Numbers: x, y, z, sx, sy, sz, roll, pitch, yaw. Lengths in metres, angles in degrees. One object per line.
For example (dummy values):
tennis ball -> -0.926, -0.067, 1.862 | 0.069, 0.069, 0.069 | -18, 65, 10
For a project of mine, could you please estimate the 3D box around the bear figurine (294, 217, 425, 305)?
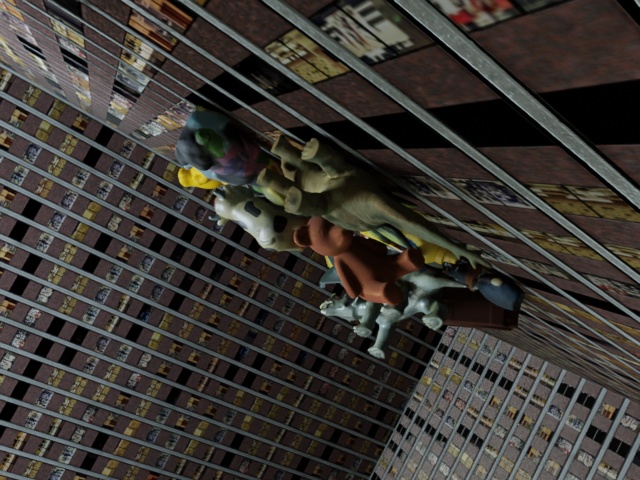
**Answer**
bear figurine -> 0.063, 0.015, 0.931 | 0.195, 0.120, 0.132 | 48, 151, -14

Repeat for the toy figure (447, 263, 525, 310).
toy figure -> 0.325, 0.086, 1.063 | 0.058, 0.064, 0.155 | -20, -141, -40

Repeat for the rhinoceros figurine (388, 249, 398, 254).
rhinoceros figurine -> 0.199, 0.032, 1.219 | 0.190, 0.073, 0.112 | 28, -177, -9

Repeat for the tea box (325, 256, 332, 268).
tea box -> 0.055, 0.000, 1.244 | 0.098, 0.068, 0.169 | 26, 144, 37

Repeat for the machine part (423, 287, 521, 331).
machine part -> 0.333, 0.152, 1.197 | 0.201, 0.087, 0.201 | 4, 170, 13

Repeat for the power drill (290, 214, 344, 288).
power drill -> -0.002, -0.003, 1.104 | 0.232, 0.086, 0.207 | -5, 116, 40

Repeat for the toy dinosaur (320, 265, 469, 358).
toy dinosaur -> 0.171, 0.114, 1.110 | 0.131, 0.192, 0.405 | 37, 137, -20

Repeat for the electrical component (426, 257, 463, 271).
electrical component -> 0.227, 0.021, 1.041 | 0.102, 0.045, 0.078 | 20, 143, 50

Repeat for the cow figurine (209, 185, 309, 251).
cow figurine -> -0.126, -0.045, 1.029 | 0.127, 0.085, 0.195 | -7, -145, -41

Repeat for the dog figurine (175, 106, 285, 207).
dog figurine -> -0.134, -0.142, 0.973 | 0.219, 0.108, 0.191 | 24, 174, -3

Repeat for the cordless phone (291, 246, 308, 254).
cordless phone -> 0.001, -0.008, 1.508 | 0.184, 0.146, 0.089 | 32, -176, -25

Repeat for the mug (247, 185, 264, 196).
mug -> -0.106, -0.128, 1.147 | 0.110, 0.080, 0.107 | 21, -177, 29

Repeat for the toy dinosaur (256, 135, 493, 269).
toy dinosaur -> 0.045, -0.061, 0.773 | 0.198, 0.105, 0.472 | 21, -170, -29

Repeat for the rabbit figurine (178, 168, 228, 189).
rabbit figurine -> -0.287, -0.196, 1.355 | 0.162, 0.122, 0.173 | 25, 158, 11
